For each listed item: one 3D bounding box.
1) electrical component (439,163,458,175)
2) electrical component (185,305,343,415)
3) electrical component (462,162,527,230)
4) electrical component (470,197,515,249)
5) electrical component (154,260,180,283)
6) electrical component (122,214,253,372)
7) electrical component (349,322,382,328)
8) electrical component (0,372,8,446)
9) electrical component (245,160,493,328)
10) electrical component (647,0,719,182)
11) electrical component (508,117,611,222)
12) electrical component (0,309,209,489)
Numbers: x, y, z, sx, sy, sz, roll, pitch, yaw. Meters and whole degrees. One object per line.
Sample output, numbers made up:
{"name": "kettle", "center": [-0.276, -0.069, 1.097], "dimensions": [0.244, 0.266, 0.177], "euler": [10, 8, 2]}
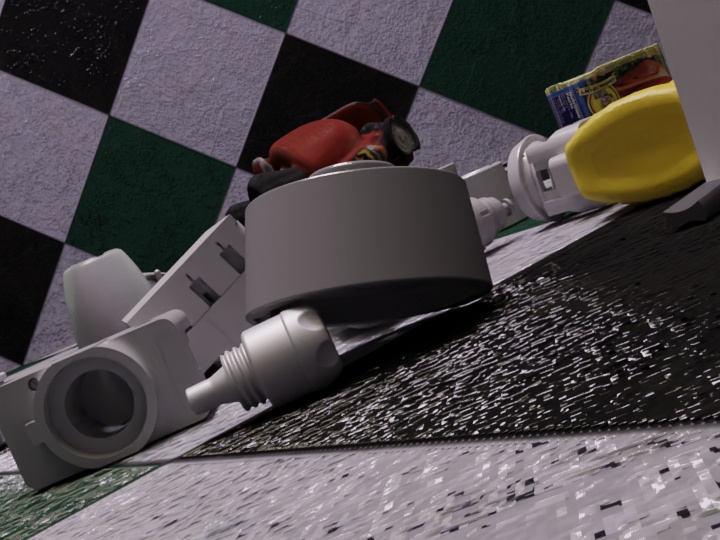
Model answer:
{"name": "electrical component", "center": [0.030, -0.029, 0.780], "dimensions": [0.108, 0.060, 0.108], "euler": [-23, 4, 2]}
{"name": "electrical component", "center": [-0.040, 0.040, 0.429], "dimensions": [0.061, 0.035, 0.035], "euler": [-25, 4, -2]}
{"name": "electrical component", "center": [0.093, -0.052, 0.821], "dimensions": [0.055, 0.047, 0.055], "euler": [-23, 4, 2]}
{"name": "electrical component", "center": [0.066, -0.027, 0.681], "dimensions": [0.078, 0.040, 0.040], "euler": [-25, 4, -31]}
{"name": "electrical component", "center": [-0.130, 0.030, 0.808], "dimensions": [0.138, 0.073, 0.052], "euler": [-23, 4, -4]}
{"name": "electrical component", "center": [-0.101, 0.022, 0.703], "dimensions": [0.089, 0.062, 0.150], "euler": [-48, 9, -11]}
{"name": "electrical component", "center": [-0.001, 0.009, 0.563], "dimensions": [0.043, 0.043, 0.081], "euler": [-24, 4, -8]}
{"name": "electrical component", "center": [-0.301, 0.119, 0.764], "dimensions": [0.100, 0.048, 0.100], "euler": [-22, 4, 21]}
{"name": "electrical component", "center": [0.000, -0.014, 0.472], "dimensions": [0.108, 0.060, 0.108], "euler": [-7, -11, -1]}
{"name": "electrical component", "center": [0.219, -0.114, 0.427], "dimensions": [0.186, 0.105, 0.060], "euler": [-15, 6, 42]}
{"name": "electrical component", "center": [0.131, -0.063, 0.677], "dimensions": [0.057, 0.058, 0.078], "euler": [-16, 7, 42]}
{"name": "electrical component", "center": [-0.117, 0.059, 0.498], "dimensions": [0.089, 0.050, 0.055], "euler": [-23, 4, -1]}
